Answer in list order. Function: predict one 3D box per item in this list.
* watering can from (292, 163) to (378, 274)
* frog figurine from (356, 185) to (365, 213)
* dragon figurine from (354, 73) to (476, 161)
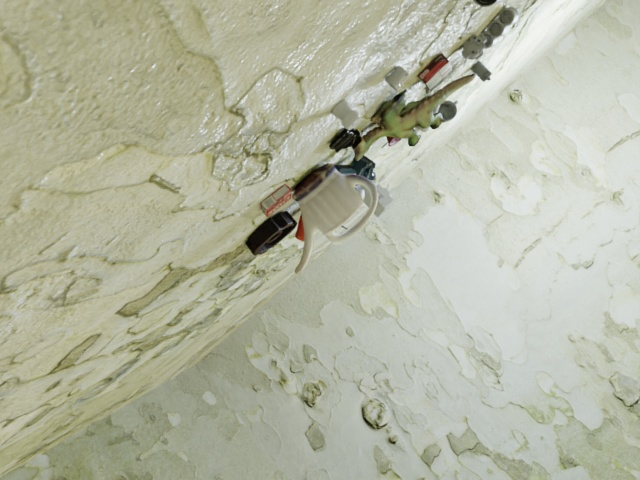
[{"bbox_3d":[0.005,-0.076,1.501,0.347,0.223,0.105,-41,10,1],"label":"watering can"},{"bbox_3d":[0.089,-0.149,1.815,0.137,0.121,0.162,0,17,4],"label":"frog figurine"},{"bbox_3d":[0.257,-0.371,1.493,0.405,0.123,0.243,-40,-15,23],"label":"dragon figurine"}]
